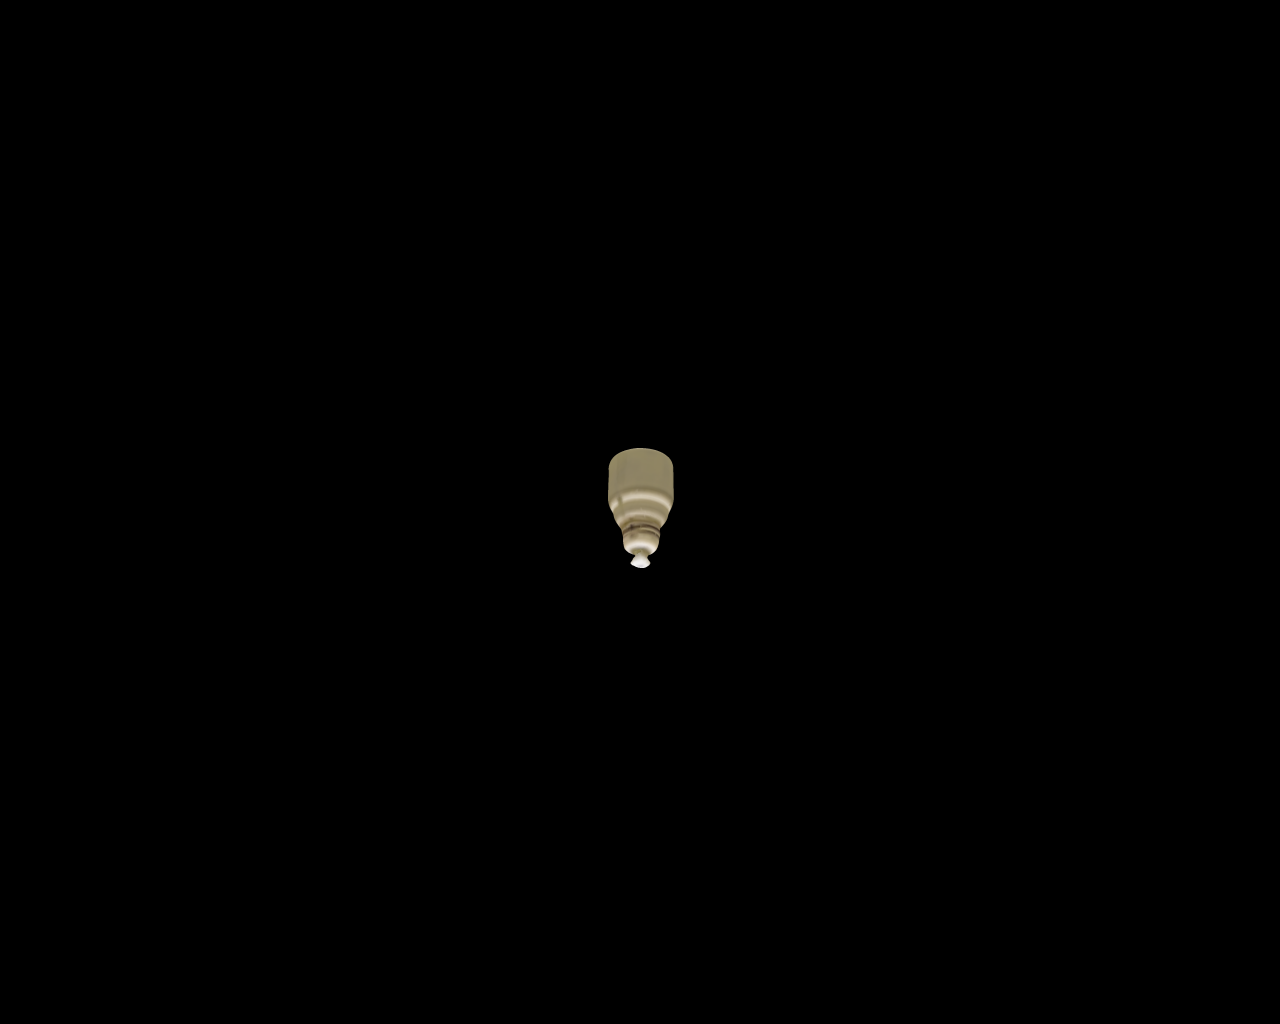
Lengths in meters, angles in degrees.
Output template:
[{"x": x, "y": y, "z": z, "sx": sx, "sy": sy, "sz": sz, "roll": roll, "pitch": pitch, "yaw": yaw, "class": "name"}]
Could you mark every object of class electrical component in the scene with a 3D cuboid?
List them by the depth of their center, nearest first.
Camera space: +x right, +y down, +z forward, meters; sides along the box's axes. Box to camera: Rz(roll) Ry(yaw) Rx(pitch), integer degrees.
[{"x": 0.001, "y": -0.003, "z": 0.650, "sx": 0.040, "sy": 0.078, "sz": 0.040, "roll": 0, "pitch": -29, "yaw": 0, "class": "electrical component"}]
